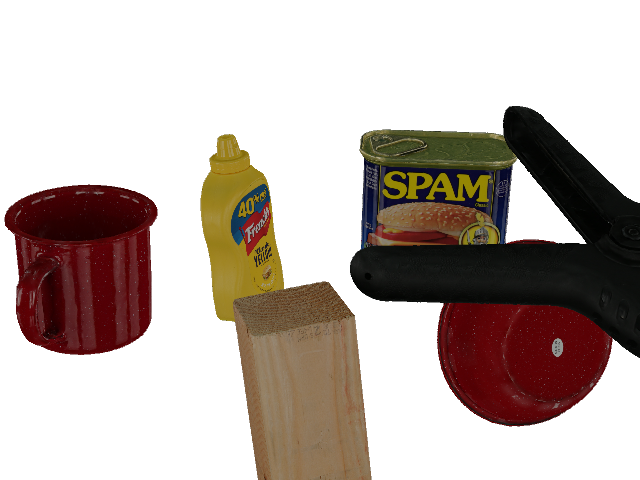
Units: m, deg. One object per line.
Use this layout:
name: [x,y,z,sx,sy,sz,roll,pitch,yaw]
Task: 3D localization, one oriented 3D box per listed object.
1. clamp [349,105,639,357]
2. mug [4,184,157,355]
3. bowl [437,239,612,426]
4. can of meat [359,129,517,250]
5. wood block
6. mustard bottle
clamp: [0.129,0.013,0.485,0.210,0.036,0.164,30,49,30]
mug: [-0.152,0.024,0.665,0.093,0.081,0.117,8,25,13]
bowl: [0.181,0.082,0.878,0.162,0.162,0.055,0,7,-16]
can of meat: [0.076,-0.025,0.711,0.102,0.084,0.057,2,25,3]
wood block: [-0.014,0.152,0.936,0.090,0.206,0.091,-11,20,-13]
mustard bottle: [-0.085,-0.018,1.115,0.058,0.191,0.096,7,26,30]
